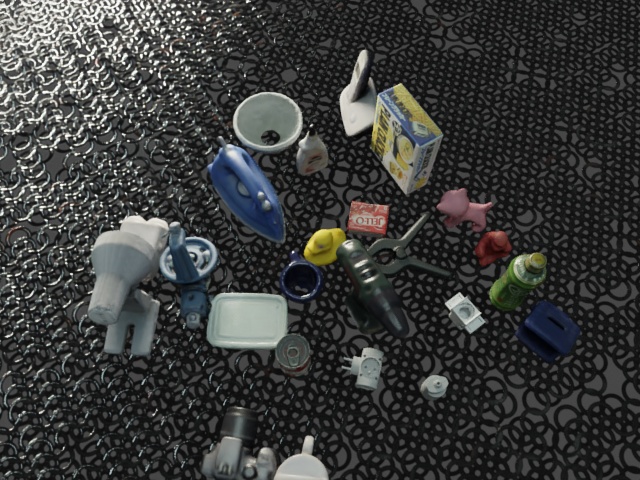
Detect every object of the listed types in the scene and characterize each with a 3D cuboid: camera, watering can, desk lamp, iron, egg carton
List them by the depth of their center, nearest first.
[{"bbox_3d":[-0.031,0.444,1.021,0.101,0.194,0.173,-12,67,-5],"label":"watering can"},{"bbox_3d":[-0.145,0.394,1.093,0.143,0.101,0.137,9,67,4],"label":"camera"},{"bbox_3d":[-0.394,0.111,1.153,0.118,0.213,0.203,2,67,1],"label":"desk lamp"},{"bbox_3d":[-0.398,0.019,1.271,0.107,0.069,0.150,6,67,3],"label":"egg carton"},{"bbox_3d":[-0.156,-0.115,1.290,0.119,0.141,0.258,-34,71,-13],"label":"iron"}]

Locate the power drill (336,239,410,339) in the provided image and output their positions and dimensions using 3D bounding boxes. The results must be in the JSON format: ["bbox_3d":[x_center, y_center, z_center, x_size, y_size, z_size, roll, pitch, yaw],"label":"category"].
[{"bbox_3d":[0.104,0.118,1.154,0.076,0.208,0.229,-26,69,-10],"label":"power drill"}]

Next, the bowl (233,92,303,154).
[{"bbox_3d":[-0.124,-0.271,1.393,0.167,0.075,0.167,0,67,0],"label":"bowl"}]

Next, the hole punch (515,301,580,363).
[{"bbox_3d":[0.477,0.183,1.191,0.108,0.091,0.101,40,72,15],"label":"hole punch"}]

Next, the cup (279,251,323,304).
[{"bbox_3d":[-0.043,0.089,1.227,0.092,0.095,0.117,-16,68,-7],"label":"cup"}]

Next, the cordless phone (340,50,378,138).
[{"bbox_3d":[0.101,-0.346,1.366,0.094,0.185,0.147,-10,67,-4],"label":"cordless phone"}]

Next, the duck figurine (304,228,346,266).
[{"bbox_3d":[0.012,0.005,1.269,0.105,0.086,0.077,-35,71,-14],"label":"duck figurine"}]

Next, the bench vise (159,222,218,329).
[{"bbox_3d":[-0.258,0.065,1.169,0.121,0.220,0.207,-25,69,-10],"label":"bench vise"}]

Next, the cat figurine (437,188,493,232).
[{"bbox_3d":[0.322,-0.074,1.287,0.127,0.118,0.067,6,67,3],"label":"cat figurine"}]

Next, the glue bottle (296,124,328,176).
[{"bbox_3d":[-0.018,-0.212,1.315,0.078,0.173,0.037,-27,69,-11],"label":"glue bottle"}]

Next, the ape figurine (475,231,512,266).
[{"bbox_3d":[0.387,0.010,1.264,0.077,0.092,0.076,12,67,5],"label":"ape figurine"}]
